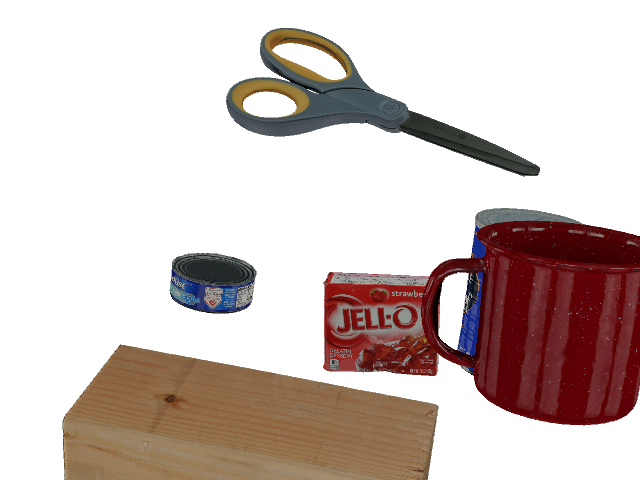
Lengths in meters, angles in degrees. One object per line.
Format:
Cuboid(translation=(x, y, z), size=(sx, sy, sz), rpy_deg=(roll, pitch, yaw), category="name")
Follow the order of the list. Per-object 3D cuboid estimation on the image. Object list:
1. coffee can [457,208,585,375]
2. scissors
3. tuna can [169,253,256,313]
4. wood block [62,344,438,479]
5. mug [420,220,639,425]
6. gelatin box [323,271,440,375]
Cuboid(translation=(0.184, 0.051, 0.977), size=(0.103, 0.140, 0.103), rpy_deg=(5, 16, -2), category="coffee can")
Cuboid(translation=(0.024, -0.069, 0.645), size=(0.096, 0.016, 0.202), rpy_deg=(-38, 58, -23), category="scissors")
Cuboid(translation=(-0.109, 0.043, 1.078), size=(0.086, 0.034, 0.086), rpy_deg=(8, 18, -3), category="tuna can")
Cuboid(translation=(-0.040, 0.138, 0.645), size=(0.206, 0.090, 0.090), rpy_deg=(10, 27, 10), category="wood block")
Cuboid(translation=(0.108, 0.039, 0.528), size=(0.117, 0.081, 0.093), rpy_deg=(4, 13, -2), category="mug")
Cuboid(translation=(0.047, 0.064, 0.822), size=(0.089, 0.073, 0.030), rpy_deg=(2, 16, 8), category="gelatin box")
